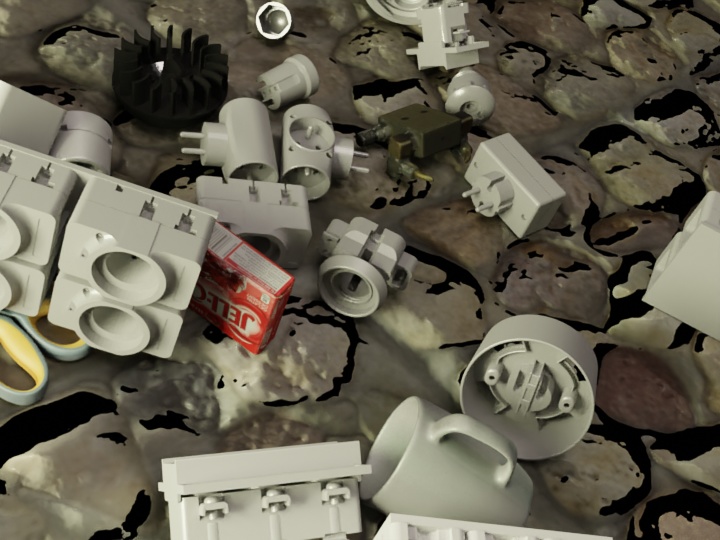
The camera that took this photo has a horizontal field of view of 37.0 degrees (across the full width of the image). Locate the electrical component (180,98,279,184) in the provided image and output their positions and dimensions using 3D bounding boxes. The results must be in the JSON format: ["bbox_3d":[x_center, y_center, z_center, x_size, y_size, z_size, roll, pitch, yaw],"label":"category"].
[{"bbox_3d":[-0.112,-0.105,0.911,0.079,0.043,0.077,2,51,-18],"label":"electrical component"}]

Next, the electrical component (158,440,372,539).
[{"bbox_3d":[-0.062,0.148,0.698,0.121,0.079,0.063,-2,82,-22],"label":"electrical component"}]

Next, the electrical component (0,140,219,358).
[{"bbox_3d":[-0.204,-0.013,0.736,0.186,0.105,0.060,18,43,-9],"label":"electrical component"}]

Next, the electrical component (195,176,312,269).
[{"bbox_3d":[-0.088,-0.034,0.855,0.089,0.050,0.055,5,50,-17],"label":"electrical component"}]

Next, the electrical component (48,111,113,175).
[{"bbox_3d":[-0.224,-0.090,0.851,0.055,0.055,0.047,3,55,-18],"label":"electrical component"}]

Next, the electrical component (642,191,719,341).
[{"bbox_3d":[0.360,0.019,0.938,0.186,0.105,0.060,28,48,4],"label":"electrical component"}]

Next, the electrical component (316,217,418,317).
[{"bbox_3d":[0.000,0.000,0.855,0.078,0.058,0.057,26,45,2],"label":"electrical component"}]

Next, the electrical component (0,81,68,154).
[{"bbox_3d":[-0.290,-0.120,0.811,0.113,0.057,0.078,25,2,27],"label":"electrical component"}]

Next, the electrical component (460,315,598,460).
[{"bbox_3d":[0.129,0.085,0.806,0.099,0.099,0.064,27,41,3],"label":"electrical component"}]

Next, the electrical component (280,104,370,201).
[{"bbox_3d":[-0.029,-0.100,0.936,0.079,0.044,0.077,9,49,-12],"label":"electrical component"}]

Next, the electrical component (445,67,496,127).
[{"bbox_3d":[0.106,-0.173,1.048,0.048,0.048,0.062,12,43,-11],"label":"electrical component"}]

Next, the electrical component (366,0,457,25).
[{"bbox_3d":[0.053,-0.298,1.094,0.108,0.108,0.060,13,55,-10],"label":"electrical component"}]

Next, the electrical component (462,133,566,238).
[{"bbox_3d":[0.126,-0.071,0.967,0.076,0.047,0.083,-23,62,-33],"label":"electrical component"}]

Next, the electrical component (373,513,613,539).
[{"bbox_3d":[0.079,0.210,0.685,0.150,0.089,0.061,9,49,-13],"label":"electrical component"}]

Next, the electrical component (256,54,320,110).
[{"bbox_3d":[-0.067,-0.171,0.987,0.046,0.040,0.040,-33,68,-32],"label":"electrical component"}]

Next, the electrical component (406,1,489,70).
[{"bbox_3d":[0.085,-0.233,1.068,0.042,0.063,0.081,-19,19,-31],"label":"electrical component"}]
